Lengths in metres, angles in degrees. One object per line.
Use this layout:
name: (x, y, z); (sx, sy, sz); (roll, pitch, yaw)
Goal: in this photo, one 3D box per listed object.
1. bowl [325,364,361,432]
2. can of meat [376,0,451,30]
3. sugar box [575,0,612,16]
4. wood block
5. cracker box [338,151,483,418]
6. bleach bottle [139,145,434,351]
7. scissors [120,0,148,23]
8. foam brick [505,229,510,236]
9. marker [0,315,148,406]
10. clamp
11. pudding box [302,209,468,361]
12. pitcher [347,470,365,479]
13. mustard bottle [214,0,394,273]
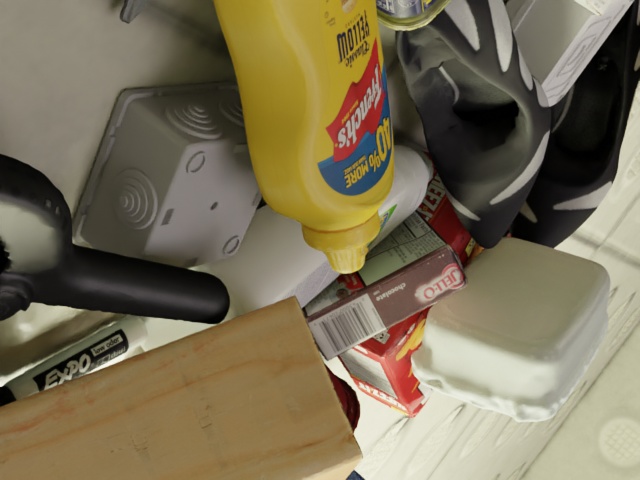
bowl: (-0.058, 0.104, 0.689); (0.161, 0.162, 0.055); (-33, 119, -38)
can of meat: (0.055, -0.176, 0.559); (0.102, 0.057, 0.084); (-46, 154, -15)
sugar box: (0.177, -0.231, 0.621); (0.176, 0.093, 0.048); (-55, 153, 14)
wood block: (-0.094, 0.114, 0.536); (0.206, 0.090, 0.091); (-20, 163, -12)
cracker box: (0.084, 0.047, 0.902); (0.164, 0.072, 0.213); (-57, 158, -13)
bleach bottle: (-0.005, 0.001, 0.704); (0.250, 0.068, 0.103); (-34, 165, -45)
scissors: (-0.024, -0.185, 0.445); (0.096, 0.016, 0.202); (-23, 145, -49)
foam brick: (0.163, -0.006, 1.025); (0.051, 0.053, 0.078); (-47, 158, -10)
marker: (-0.148, 0.074, 0.598); (0.120, 0.020, 0.020); (-29, 148, -43)
clamp: (-0.131, 0.014, 0.464); (0.164, 0.036, 0.210); (-21, 148, -5)
pudding box: (0.038, 0.029, 0.753); (0.113, 0.039, 0.090); (-27, -160, -1)
pitcher: (-0.076, 0.269, 0.894); (0.149, 0.145, 0.243); (35, 97, -34)
mustard bottle: (-0.001, -0.067, 0.517); (0.096, 0.058, 0.191); (-51, 139, -47)
